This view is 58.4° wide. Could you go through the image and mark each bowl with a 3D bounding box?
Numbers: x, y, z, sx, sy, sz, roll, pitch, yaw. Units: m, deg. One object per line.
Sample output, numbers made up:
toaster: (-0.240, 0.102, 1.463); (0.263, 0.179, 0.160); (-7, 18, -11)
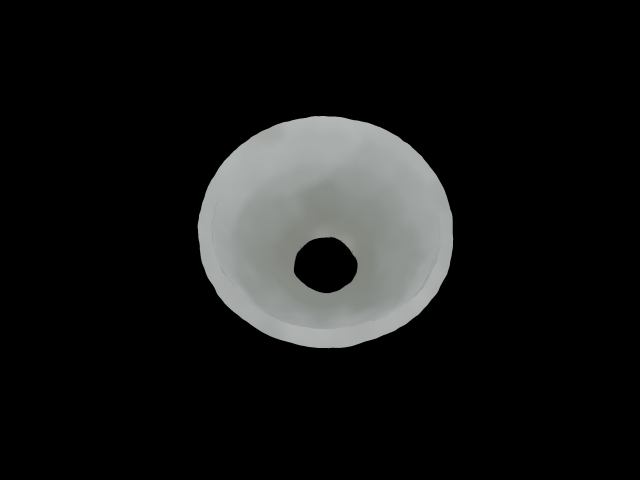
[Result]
bowl: (0.004, 0.001, 0.400); (0.167, 0.075, 0.167); (0, 65, 0)
